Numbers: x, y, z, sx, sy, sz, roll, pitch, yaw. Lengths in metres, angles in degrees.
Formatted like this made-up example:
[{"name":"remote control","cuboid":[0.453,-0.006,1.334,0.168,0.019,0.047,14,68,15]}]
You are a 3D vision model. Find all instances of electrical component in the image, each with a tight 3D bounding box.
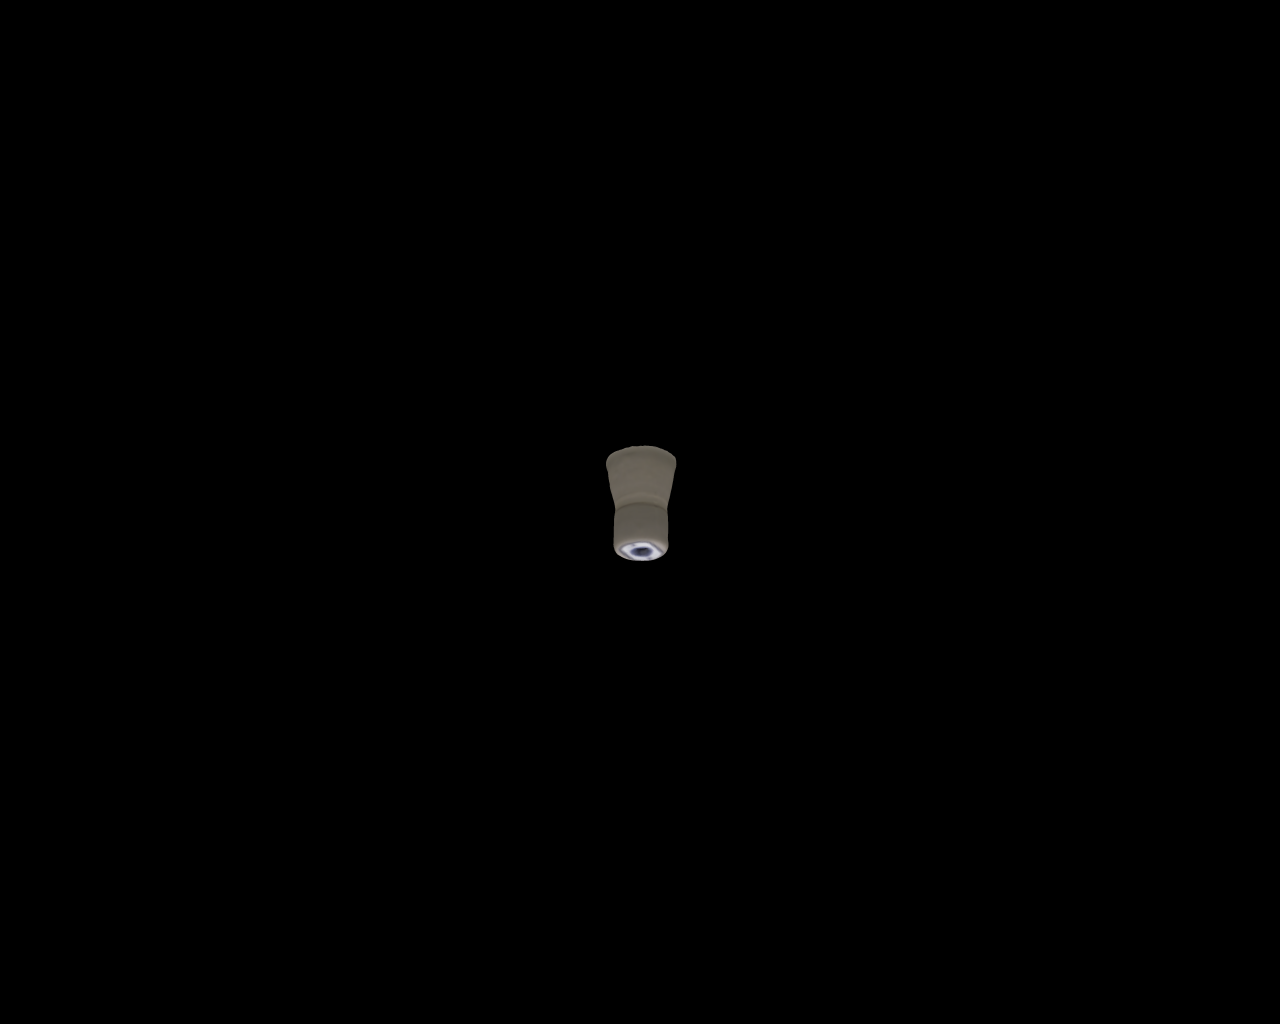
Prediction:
[{"name":"electrical component","cuboid":[0.001,-0.003,0.650,0.044,0.065,0.044,0,-27,0]}]
